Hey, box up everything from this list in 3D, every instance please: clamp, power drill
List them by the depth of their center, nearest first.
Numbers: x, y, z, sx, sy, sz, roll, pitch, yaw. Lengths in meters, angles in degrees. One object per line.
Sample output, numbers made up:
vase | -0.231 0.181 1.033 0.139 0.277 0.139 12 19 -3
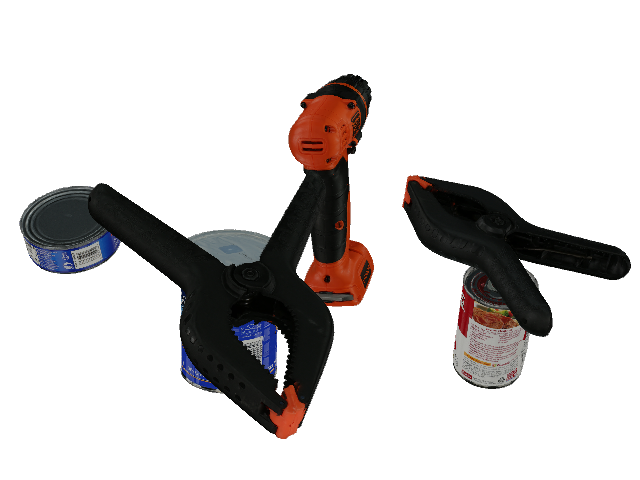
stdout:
clamp | -0.058 0.030 0.667 0.164 0.210 0.036 -1 -44 -15
clamp | 0.137 0.000 0.776 0.120 0.039 0.172 -14 44 -39
power drill | 0.015 -0.048 0.969 0.057 0.188 0.184 1 22 15

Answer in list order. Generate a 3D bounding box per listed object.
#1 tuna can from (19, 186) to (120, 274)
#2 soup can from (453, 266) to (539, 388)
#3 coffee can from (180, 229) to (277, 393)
tuna can | -0.222 -0.009 0.953 0.086 0.034 0.086 -2 41 2
soup can | 0.161 0.078 0.987 0.068 0.102 0.068 1 37 -1
coffee can | -0.094 0.072 1.102 0.103 0.140 0.103 2 22 -1
